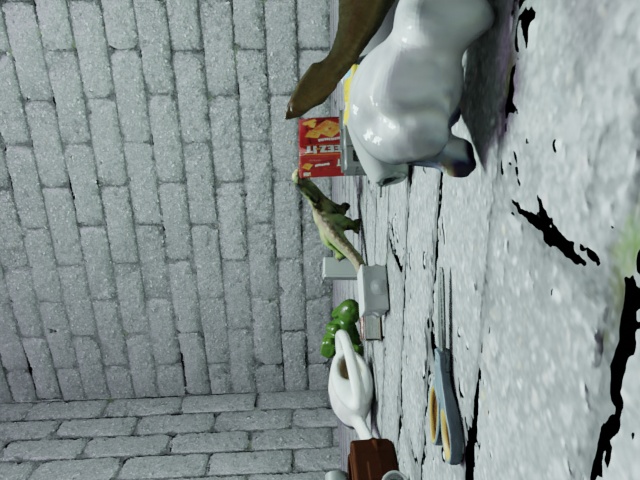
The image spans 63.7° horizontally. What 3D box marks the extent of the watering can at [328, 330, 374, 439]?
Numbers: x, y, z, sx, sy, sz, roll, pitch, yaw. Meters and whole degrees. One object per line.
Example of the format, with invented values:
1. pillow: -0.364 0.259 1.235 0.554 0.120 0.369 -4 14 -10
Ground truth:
1. watering can: 0.083 0.391 1.231 0.219 0.104 0.356 91 168 -52

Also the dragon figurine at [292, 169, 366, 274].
1. dragon figurine: 0.004 -0.068 1.357 0.239 0.121 0.418 42 -168 -33

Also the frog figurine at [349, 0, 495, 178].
1. frog figurine: 0.075 -0.143 0.416 0.156 0.123 0.140 74 -151 -45
